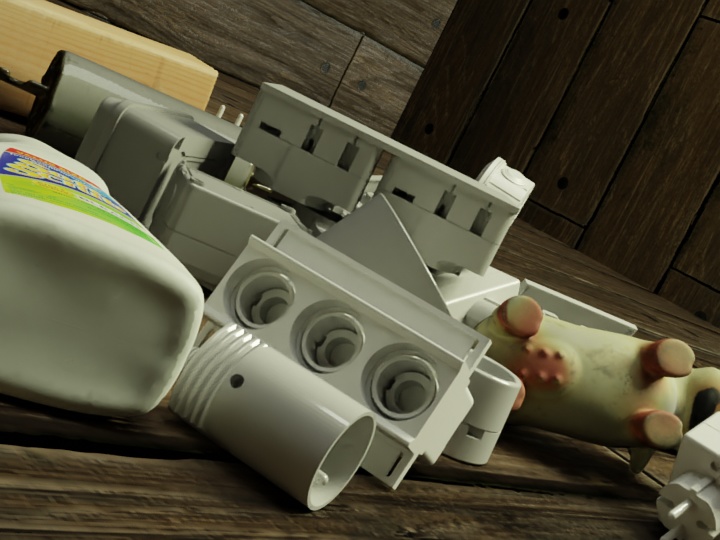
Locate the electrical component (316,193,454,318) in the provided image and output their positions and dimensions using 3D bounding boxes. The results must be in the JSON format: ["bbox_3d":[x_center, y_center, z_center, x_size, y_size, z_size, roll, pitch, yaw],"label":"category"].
[{"bbox_3d":[0.012,0.015,0.650,0.108,0.060,0.108,61,0,-1],"label":"electrical component"}]

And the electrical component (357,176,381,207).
[{"bbox_3d":[0.006,-0.051,1.026,0.063,0.078,0.121,47,19,12],"label":"electrical component"}]

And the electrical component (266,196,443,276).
[{"bbox_3d":[0.000,0.000,0.777,0.150,0.061,0.089,17,13,-47],"label":"electrical component"}]

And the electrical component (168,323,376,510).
[{"bbox_3d":[-0.039,0.053,0.422,0.081,0.043,0.043,30,10,22],"label":"electrical component"}]

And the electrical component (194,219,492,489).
[{"bbox_3d":[-0.009,0.040,0.511,0.121,0.078,0.063,30,-12,23],"label":"electrical component"}]

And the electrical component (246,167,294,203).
[{"bbox_3d":[-0.062,-0.084,0.956,0.096,0.061,0.062,-17,-41,43],"label":"electrical component"}]

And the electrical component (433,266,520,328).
[{"bbox_3d":[0.083,0.036,0.747,0.083,0.047,0.076,-14,30,-41],"label":"electrical component"}]

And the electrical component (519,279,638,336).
[{"bbox_3d":[0.154,0.063,0.841,0.121,0.078,0.063,21,32,-30],"label":"electrical component"}]

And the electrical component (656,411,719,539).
[{"bbox_3d":[0.193,0.129,0.603,0.077,0.065,0.047,-21,40,-38],"label":"electrical component"}]

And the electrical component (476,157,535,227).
[{"bbox_3d":[0.138,-0.071,1.103,0.051,0.080,0.080,34,10,9],"label":"electrical component"}]

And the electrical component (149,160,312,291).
[{"bbox_3d":[-0.076,-0.016,0.653,0.096,0.061,0.061,23,9,-20],"label":"electrical component"}]

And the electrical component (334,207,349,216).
[{"bbox_3d":[-0.033,-0.031,0.909,0.055,0.047,0.055,26,9,-4],"label":"electrical component"}]

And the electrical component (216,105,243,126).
[{"bbox_3d":[-0.135,-0.115,1.001,0.066,0.076,0.047,23,10,-20],"label":"electrical component"}]

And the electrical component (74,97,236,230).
[{"bbox_3d":[-0.138,-0.066,0.713,0.057,0.078,0.113,30,9,11],"label":"electrical component"}]

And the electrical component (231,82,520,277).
[{"bbox_3d":[0.010,-0.062,0.753,0.186,0.060,0.105,26,9,-1],"label":"electrical component"}]

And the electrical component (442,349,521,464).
[{"bbox_3d":[0.054,0.070,0.579,0.055,0.047,0.055,26,9,-4],"label":"electrical component"}]
